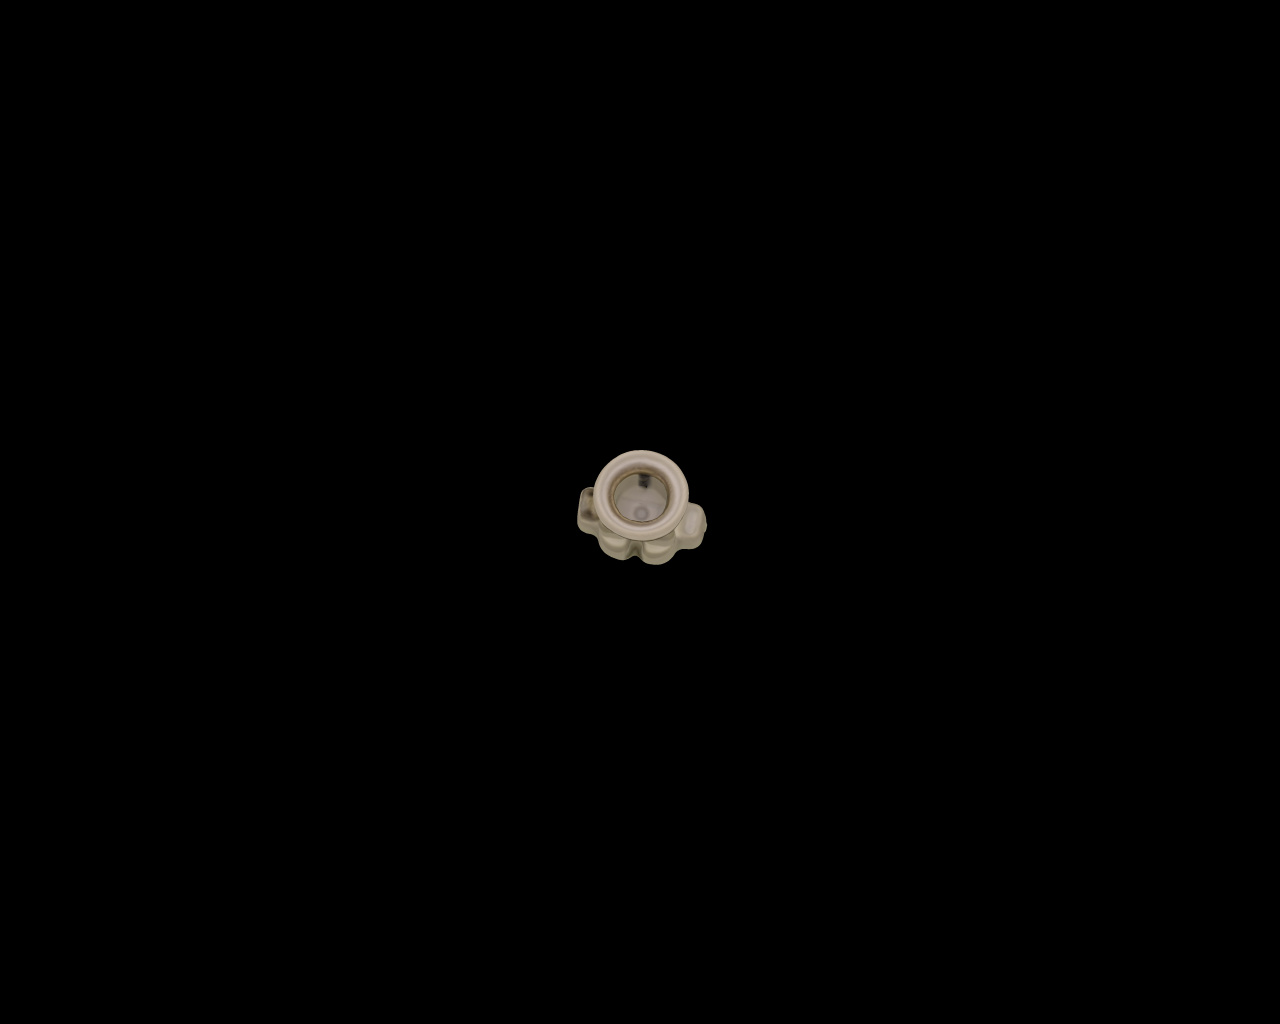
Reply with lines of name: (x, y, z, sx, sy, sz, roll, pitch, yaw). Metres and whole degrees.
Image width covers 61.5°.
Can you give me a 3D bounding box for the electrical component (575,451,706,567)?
electrical component: (0.001, -0.003, 0.650, 0.078, 0.058, 0.057, 10, -19, 3)
